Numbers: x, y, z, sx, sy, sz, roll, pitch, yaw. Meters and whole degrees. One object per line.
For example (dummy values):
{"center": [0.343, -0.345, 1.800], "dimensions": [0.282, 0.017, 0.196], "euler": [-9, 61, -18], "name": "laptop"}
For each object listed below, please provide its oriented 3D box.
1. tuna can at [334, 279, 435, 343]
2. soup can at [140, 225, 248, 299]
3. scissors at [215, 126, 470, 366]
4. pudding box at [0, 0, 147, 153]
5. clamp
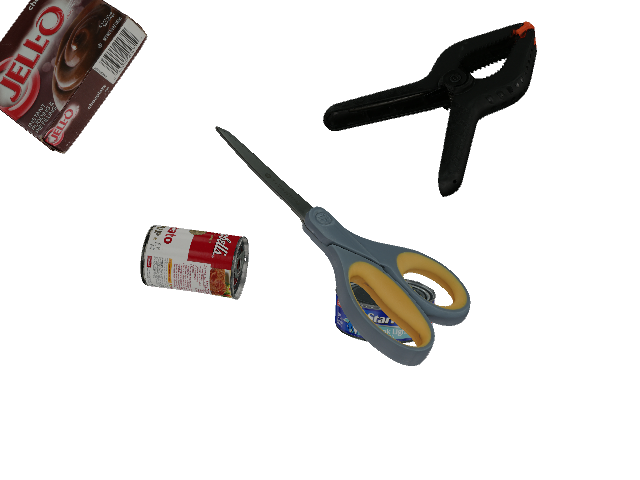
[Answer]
{"center": [0.055, 0.059, 0.918], "dimensions": [0.086, 0.034, 0.086], "euler": [2, 15, -1], "name": "tuna can"}
{"center": [-0.134, 0.023, 1.141], "dimensions": [0.102, 0.068, 0.068], "euler": [8, 1, 8], "name": "soup can"}
{"center": [0.019, -0.006, 0.657], "dimensions": [0.096, 0.202, 0.016], "euler": [-8, -40, -37], "name": "scissors"}
{"center": [-0.197, -0.135, 0.802], "dimensions": [0.090, 0.113, 0.039], "euler": [35, -3, 26], "name": "pudding box"}
{"center": [0.128, -0.127, 0.969], "dimensions": [0.209, 0.036, 0.165], "euler": [-34, 48, -14], "name": "clamp"}
